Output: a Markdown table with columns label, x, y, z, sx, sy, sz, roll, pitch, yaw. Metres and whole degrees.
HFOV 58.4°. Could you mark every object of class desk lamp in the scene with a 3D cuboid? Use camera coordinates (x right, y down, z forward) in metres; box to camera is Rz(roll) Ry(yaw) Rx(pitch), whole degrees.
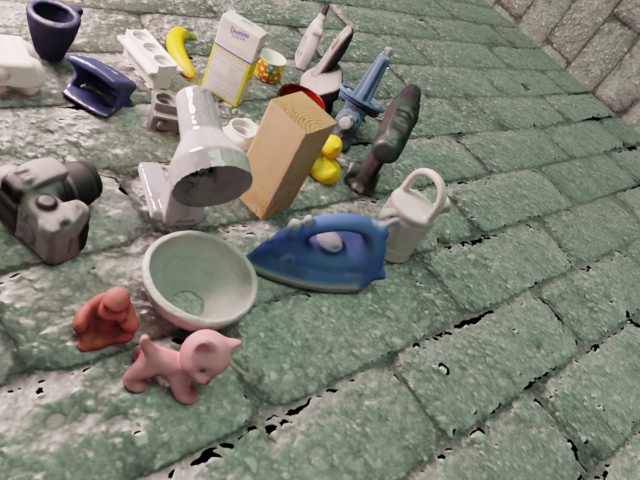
| label | x | y | z | sx | sy | sz | roll | pitch | yaw |
| --- | --- | --- | --- | --- | --- | --- | --- | --- | --- |
| desk lamp | -0.200 | -0.115 | 0.889 | 0.118 | 0.213 | 0.203 | -2 | 50 | -34 |

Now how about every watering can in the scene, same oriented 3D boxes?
| label | x | y | z | sx | sy | sz | roll | pitch | yaw |
| --- | --- | --- | --- | --- | --- | --- | --- | --- | --- |
| watering can | 0.177 | -0.056 | 1.090 | 0.101 | 0.194 | 0.173 | 42 | 40 | 11 |

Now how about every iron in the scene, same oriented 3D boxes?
| label | x | y | z | sx | sy | sz | roll | pitch | yaw |
| --- | --- | --- | --- | --- | --- | --- | --- | --- | --- |
| iron | 0.009 | 0.003 | 0.961 | 0.259 | 0.141 | 0.118 | 3 | 48 | -31 |

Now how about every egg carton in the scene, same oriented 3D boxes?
| label | x | y | z | sx | sy | sz | roll | pitch | yaw |
| --- | --- | --- | --- | --- | --- | --- | --- | --- | --- |
| egg carton | -0.546 | -0.293 | 0.959 | 0.151 | 0.069 | 0.107 | -9 | 55 | -39 |

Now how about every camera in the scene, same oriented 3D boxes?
| label | x | y | z | sx | sy | sz | roll | pitch | yaw |
| --- | --- | --- | --- | --- | --- | --- | --- | --- | --- |
| camera | -0.369 | -0.062 | 0.813 | 0.143 | 0.100 | 0.137 | 41 | 40 | 10 |

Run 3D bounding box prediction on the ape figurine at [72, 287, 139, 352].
| label | x | y | z | sx | sy | sz | roll | pitch | yaw |
| --- | --- | --- | --- | --- | --- | --- | --- | --- | --- |
| ape figurine | -0.266 | 0.094 | 0.727 | 0.078 | 0.092 | 0.076 | 25 | 40 | -9 |

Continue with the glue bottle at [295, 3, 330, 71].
| label | x | y | z | sx | sy | sz | roll | pitch | yaw |
| --- | --- | --- | --- | --- | --- | --- | --- | --- | --- |
| glue bottle | -0.015 | -0.522 | 1.460 | 0.037 | 0.173 | 0.078 | 15 | 43 | -20 |

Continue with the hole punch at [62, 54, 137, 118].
| label | x | y | z | sx | sy | sz | roll | pitch | yaw |
| --- | --- | --- | --- | --- | --- | --- | --- | --- | --- |
| hole punch | -0.397 | -0.293 | 1.039 | 0.108 | 0.091 | 0.101 | 30 | 39 | -3 |

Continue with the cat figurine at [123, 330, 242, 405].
| label | x | y | z | sx | sy | sz | roll | pitch | yaw |
| --- | --- | --- | --- | --- | --- | --- | --- | --- | --- |
| cat figurine | -0.168 | 0.146 | 0.717 | 0.128 | 0.117 | 0.067 | 17 | 42 | -18 |

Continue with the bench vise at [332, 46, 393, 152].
| label | x | y | z | sx | sy | sz | roll | pitch | yaw |
| --- | --- | --- | --- | --- | --- | --- | --- | --- | --- |
| bench vise | 0.104 | -0.314 | 1.287 | 0.122 | 0.219 | 0.207 | 19 | 41 | -16 |

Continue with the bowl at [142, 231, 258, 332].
| label | x | y | z | sx | sy | sz | roll | pitch | yaw |
| --- | --- | --- | --- | --- | --- | --- | --- | --- | --- |
| bowl | -0.178 | 0.070 | 0.822 | 0.168 | 0.074 | 0.167 | 18 | 41 | -17 |

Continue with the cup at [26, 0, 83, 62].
| label | x | y | z | sx | sy | sz | roll | pitch | yaw |
| --- | --- | --- | --- | --- | --- | --- | --- | --- | --- |
| cup | -0.493 | -0.389 | 1.072 | 0.091 | 0.095 | 0.118 | 33 | 39 | 1 |

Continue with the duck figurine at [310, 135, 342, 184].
| label | x | y | z | sx | sy | sz | roll | pitch | yaw |
| --- | --- | --- | --- | --- | --- | --- | --- | --- | --- |
| duck figurine | 0.018 | -0.175 | 1.194 | 0.078 | 0.086 | 0.104 | 2 | 48 | -31 |

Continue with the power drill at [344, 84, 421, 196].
| label | x | y | z | sx | sy | sz | roll | pitch | yaw |
| --- | --- | --- | --- | --- | --- | --- | --- | --- | --- |
| power drill | 0.135 | -0.204 | 1.204 | 0.075 | 0.208 | 0.230 | 28 | 40 | -5 |

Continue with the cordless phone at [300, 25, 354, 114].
| label | x | y | z | sx | sy | sz | roll | pitch | yaw |
| --- | --- | --- | --- | --- | --- | --- | --- | --- | --- |
| cordless phone | 0.025 | -0.411 | 1.362 | 0.094 | 0.185 | 0.147 | 17 | 42 | -18 |
